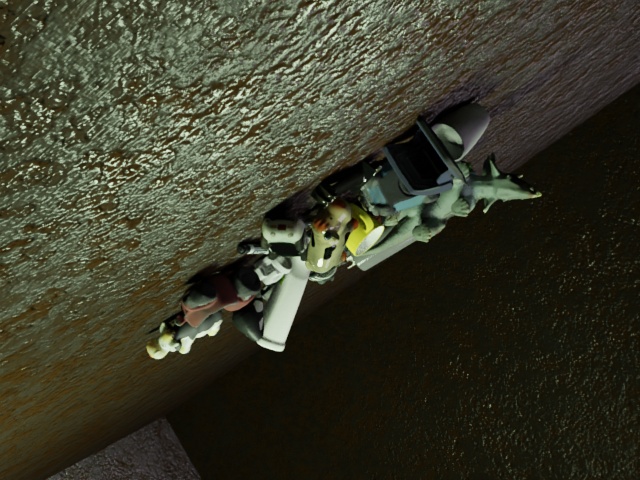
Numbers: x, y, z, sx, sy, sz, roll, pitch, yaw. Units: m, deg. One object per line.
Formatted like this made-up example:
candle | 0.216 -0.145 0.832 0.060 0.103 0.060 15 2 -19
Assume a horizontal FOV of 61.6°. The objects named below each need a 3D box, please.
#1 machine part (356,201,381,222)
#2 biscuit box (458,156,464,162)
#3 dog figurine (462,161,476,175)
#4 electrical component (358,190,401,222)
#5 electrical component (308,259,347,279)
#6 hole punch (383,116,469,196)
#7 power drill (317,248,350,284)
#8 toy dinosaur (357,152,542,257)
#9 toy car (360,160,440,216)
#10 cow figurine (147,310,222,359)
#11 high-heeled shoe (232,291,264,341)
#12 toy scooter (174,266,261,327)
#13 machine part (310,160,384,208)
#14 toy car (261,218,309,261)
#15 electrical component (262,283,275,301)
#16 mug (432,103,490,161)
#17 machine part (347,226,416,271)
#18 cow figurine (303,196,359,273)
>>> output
machine part | 0.140 -0.077 1.269 0.179 0.056 0.179 -34 169 -8
biscuit box | 0.266 -0.173 1.197 0.059 0.063 0.202 -34 171 -4
dog figurine | 0.297 -0.133 1.374 0.191 0.108 0.219 -38 167 23
electrical component | 0.131 -0.083 1.117 0.078 0.102 0.045 -60 172 -1
electrical component | 0.003 0.042 1.287 0.115 0.058 0.134 -22 -173 2
hole punch | 0.183 -0.136 0.934 0.092 0.142 0.115 -40 155 20
power drill | 0.076 0.038 1.537 0.207 0.086 0.232 -35 169 30
toy dinosaur | 0.270 -0.074 1.202 0.405 0.131 0.192 -26 171 30
toy car | 0.157 -0.110 1.046 0.162 0.109 0.103 -26 -173 0
cow figurine | -0.281 0.187 1.130 0.167 0.068 0.098 -30 164 -41
high-heeled shoe | -0.146 0.156 1.190 0.086 0.145 0.248 -34 168 2
toy scooter | -0.203 0.114 1.018 0.135 0.075 0.184 -41 165 31
machine part | 0.049 -0.099 0.932 0.139 0.039 0.084 -29 177 -36
toy car | -0.059 0.001 0.948 0.074 0.056 0.201 2 170 2
electrical component | -0.090 0.096 1.308 0.119 0.047 0.075 -42 -168 18
mug | 0.266 -0.202 1.014 0.107 0.081 0.109 -39 167 -22
machine part | 0.163 0.006 1.357 0.243 0.079 0.079 -32 171 19
cow figurine | 0.014 -0.009 1.067 0.127 0.086 0.194 -40 159 -40
